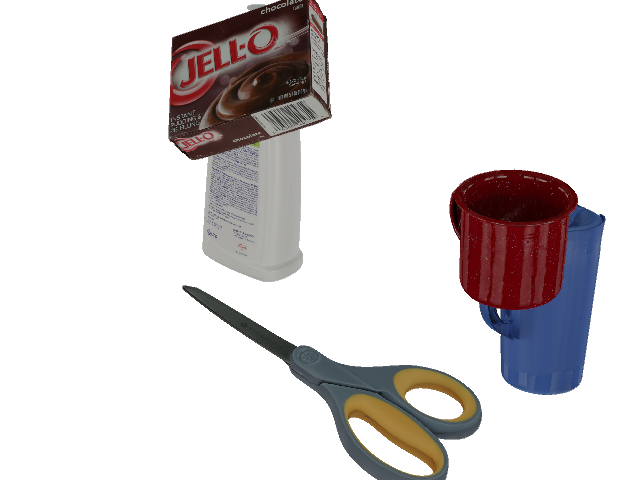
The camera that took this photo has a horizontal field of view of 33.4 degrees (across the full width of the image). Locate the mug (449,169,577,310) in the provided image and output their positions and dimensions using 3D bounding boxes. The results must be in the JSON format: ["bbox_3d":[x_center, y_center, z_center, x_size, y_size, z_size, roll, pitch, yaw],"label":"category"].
[{"bbox_3d":[0.143,-0.004,0.841,0.093,0.081,0.117,-22,35,-31],"label":"mug"}]

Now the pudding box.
[{"bbox_3d":[-0.050,-0.114,0.742,0.114,0.090,0.039,-13,-30,19],"label":"pudding box"}]

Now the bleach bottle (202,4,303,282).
[{"bbox_3d":[-0.057,-0.093,1.005,0.103,0.251,0.067,22,30,29],"label":"bleach bottle"}]

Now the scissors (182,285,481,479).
[{"bbox_3d":[0.012,0.070,0.625,0.096,0.016,0.202,-19,45,-34],"label":"scissors"}]

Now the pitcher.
[{"bbox_3d":[0.287,0.076,1.397,0.149,0.243,0.144,5,20,16],"label":"pitcher"}]
